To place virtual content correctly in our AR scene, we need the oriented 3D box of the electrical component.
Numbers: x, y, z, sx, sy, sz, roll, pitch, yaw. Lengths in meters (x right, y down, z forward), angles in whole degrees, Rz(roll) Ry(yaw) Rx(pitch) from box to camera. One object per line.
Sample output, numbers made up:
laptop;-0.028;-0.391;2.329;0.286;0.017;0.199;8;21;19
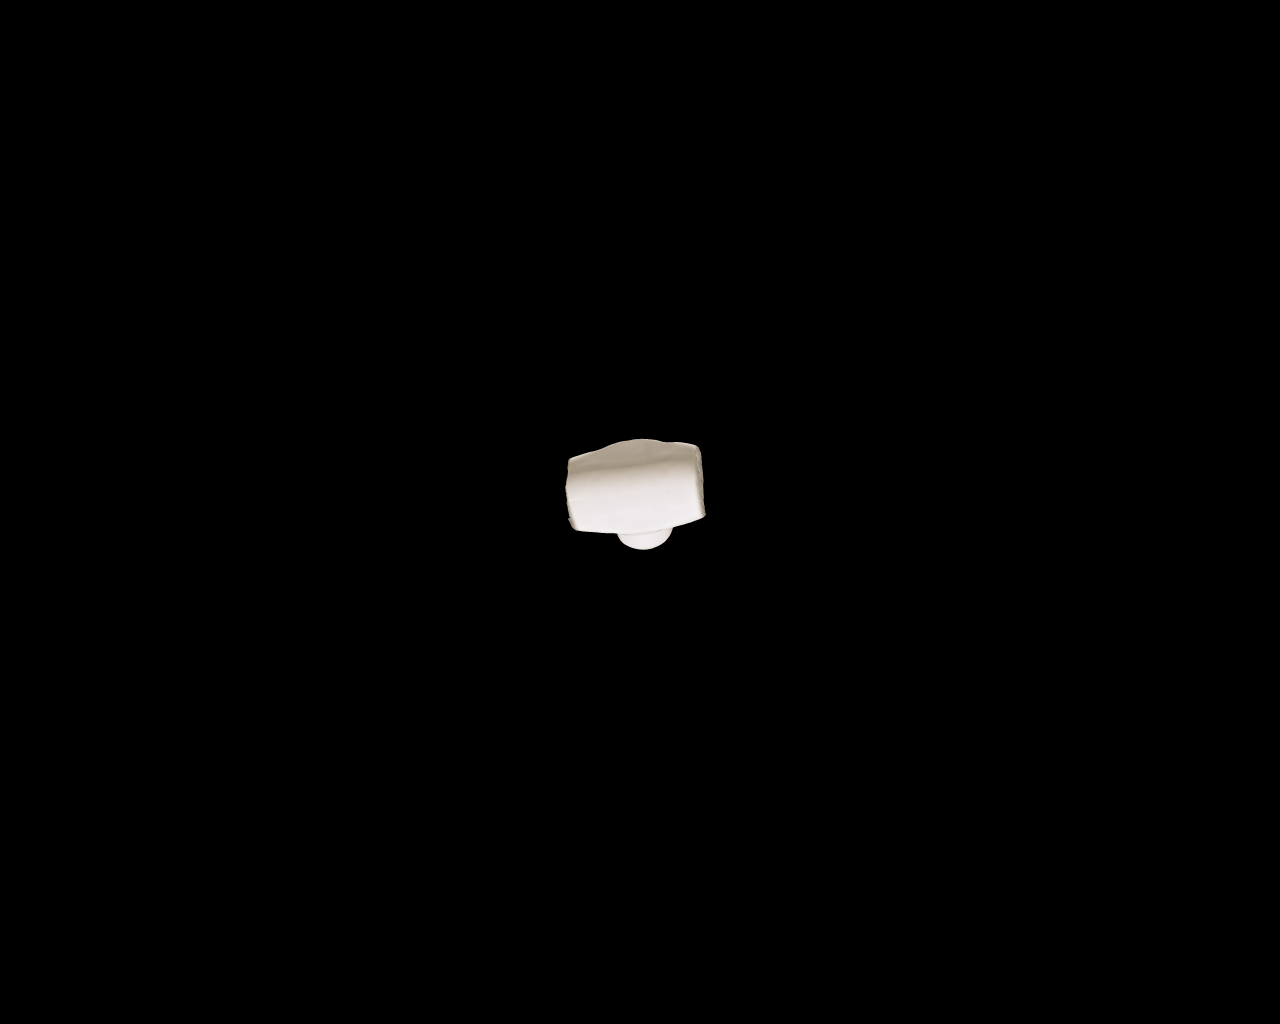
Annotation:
electrical component;0.001;-0.003;0.650;0.077;0.044;0.079;-6;-43;7
